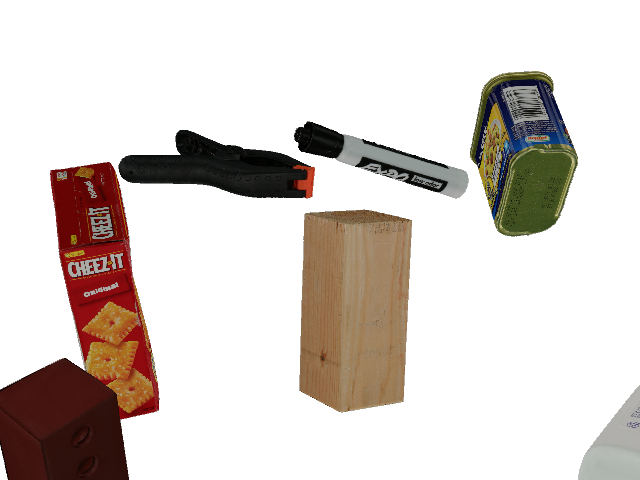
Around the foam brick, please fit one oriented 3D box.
[{"bbox_3d":[-0.146,0.117,0.605,0.051,0.078,0.052,25,40,37],"label":"foam brick"}]

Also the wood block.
[{"bbox_3d":[0.037,0.074,1.190,0.090,0.206,0.091,-4,12,-32],"label":"wood block"}]

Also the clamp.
[{"bbox_3d":[-0.092,-0.064,0.962,0.172,0.039,0.120,13,29,27],"label":"clamp"}]

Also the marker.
[{"bbox_3d":[0.038,-0.050,0.659,0.121,0.020,0.020,15,-7,-27],"label":"marker"}]

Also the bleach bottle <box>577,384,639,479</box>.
[{"bbox_3d":[0.244,0.100,0.630,0.103,0.068,0.250,18,30,31],"label":"bleach bottle"}]

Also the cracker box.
[{"bbox_3d":[-0.220,0.051,1.091,0.072,0.214,0.164,-11,34,-11],"label":"cracker box"}]

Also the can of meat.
[{"bbox_3d":[0.158,-0.066,0.831,0.057,0.084,0.102,-4,-40,-6],"label":"can of meat"}]
